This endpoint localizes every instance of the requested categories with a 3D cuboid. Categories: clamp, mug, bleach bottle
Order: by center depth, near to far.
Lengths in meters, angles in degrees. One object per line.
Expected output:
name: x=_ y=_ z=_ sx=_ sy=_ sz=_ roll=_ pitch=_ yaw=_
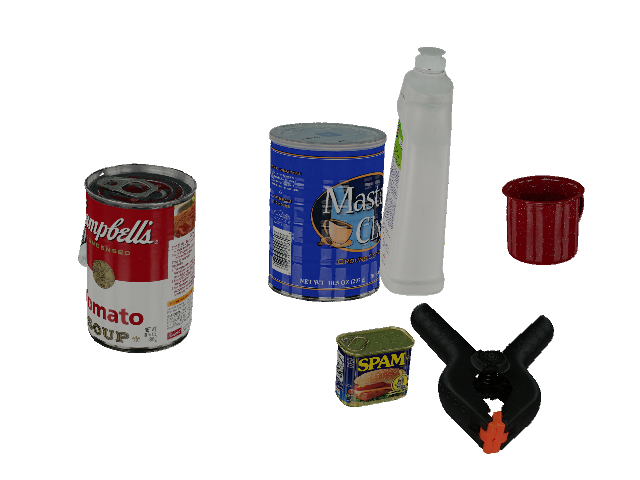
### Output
clamp: x=0.143 y=0.104 z=0.853 sx=0.120 sy=0.039 sz=0.171 roll=-4 pitch=33 yaw=-3
bleach bottle: x=0.104 y=-0.074 z=1.119 sx=0.068 sy=0.251 sz=0.102 roll=0 pitch=26 yaw=-8
mug: x=0.268 y=-0.026 z=1.251 sx=0.117 sy=0.081 sz=0.093 roll=-22 pitch=29 yaw=-37

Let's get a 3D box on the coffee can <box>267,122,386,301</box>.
coffee can: x=0.005 y=-0.028 z=0.951 sx=0.103 sy=0.140 sz=0.103 roll=1 pitch=16 yaw=-1

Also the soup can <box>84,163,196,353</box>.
soup can: x=-0.114 y=0.011 z=0.672 sx=0.068 sy=0.102 sz=0.068 roll=4 pitch=24 yaw=-2

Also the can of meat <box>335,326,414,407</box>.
can of meat: x=0.070 y=0.169 z=1.420 sx=0.102 sy=0.084 sz=0.057 roll=-6 pitch=25 yaw=-21

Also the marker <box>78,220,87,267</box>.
marker: x=-0.219 y=-0.020 z=1.040 sx=0.020 sy=0.020 sz=0.121 roll=0 pitch=40 yaw=-4
